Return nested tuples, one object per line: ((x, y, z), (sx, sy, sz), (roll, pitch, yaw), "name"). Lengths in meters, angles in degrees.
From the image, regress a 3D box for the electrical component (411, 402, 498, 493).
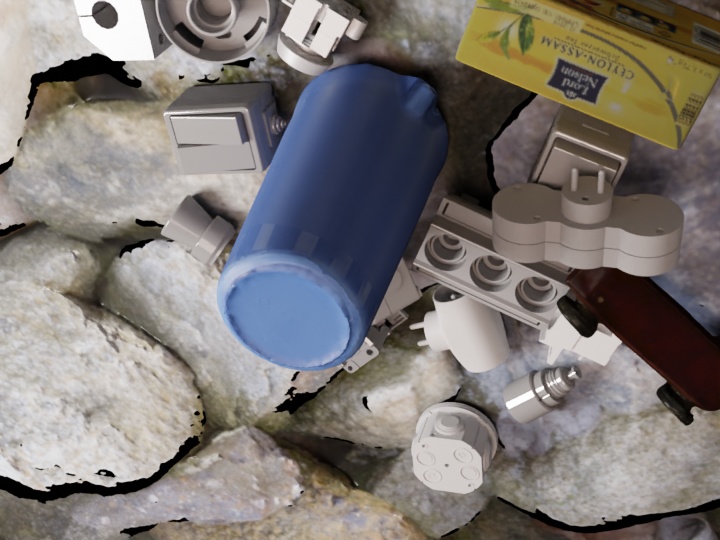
((0.089, 0.171, 1.033), (0.080, 0.051, 0.080), (9, 125, 14), "electrical component")

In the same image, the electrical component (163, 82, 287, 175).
((-0.109, -0.117, 0.907), (0.096, 0.061, 0.061), (0, 122, 20), "electrical component")

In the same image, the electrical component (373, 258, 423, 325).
((0.000, 0.000, 0.928), (0.061, 0.096, 0.061), (-30, 115, -10), "electrical component")

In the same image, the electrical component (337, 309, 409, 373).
((0.000, 0.056, 0.981), (0.042, 0.063, 0.081), (43, 125, -12), "electrical component")

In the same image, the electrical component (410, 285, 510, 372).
((0.083, 0.051, 0.960), (0.079, 0.044, 0.077), (-14, 116, 27), "electrical component")

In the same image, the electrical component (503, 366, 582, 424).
((0.166, 0.108, 0.971), (0.078, 0.040, 0.040), (-35, 106, 34), "electrical component")

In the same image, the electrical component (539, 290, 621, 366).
((0.194, 0.046, 0.919), (0.064, 0.042, 0.081), (24, 128, -1), "electrical component")

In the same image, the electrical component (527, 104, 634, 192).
((0.166, -0.070, 0.840), (0.062, 0.061, 0.096), (22, 127, 5), "electrical component")

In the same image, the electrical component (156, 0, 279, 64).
((-0.114, -0.216, 0.857), (0.099, 0.064, 0.099), (1, 123, 2), "electrical component")

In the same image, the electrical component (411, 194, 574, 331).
((0.114, -0.012, 0.895), (0.121, 0.063, 0.078), (25, 127, 3), "electrical component")

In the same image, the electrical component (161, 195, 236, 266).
((-0.147, -0.035, 0.985), (0.055, 0.045, 0.045), (35, 127, -5), "electrical component")

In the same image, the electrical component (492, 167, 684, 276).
((0.166, -0.044, 0.787), (0.138, 0.052, 0.073), (7, 131, 15), "electrical component")

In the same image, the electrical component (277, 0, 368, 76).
((-0.035, -0.187, 0.845), (0.066, 0.048, 0.055), (31, 119, -2), "electrical component")
